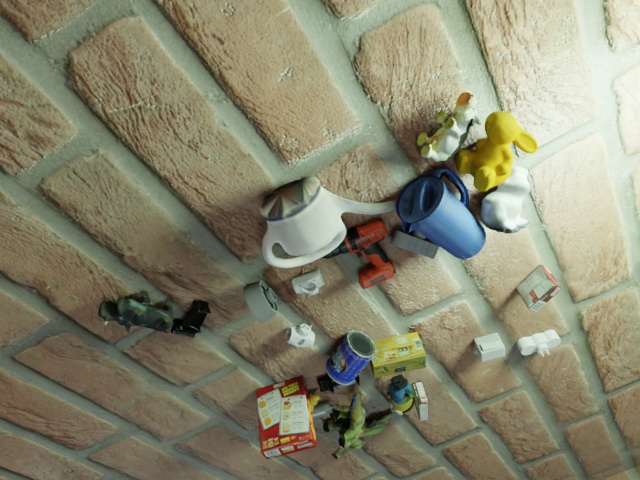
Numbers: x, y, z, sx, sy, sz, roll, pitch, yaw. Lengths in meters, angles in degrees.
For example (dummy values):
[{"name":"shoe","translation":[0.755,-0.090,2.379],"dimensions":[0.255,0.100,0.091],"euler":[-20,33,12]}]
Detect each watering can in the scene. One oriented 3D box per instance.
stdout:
[{"name":"watering can","translation":[0.004,-0.062,1.222],"dimensions":[0.348,0.106,0.220],"euler":[-30,130,0]}]

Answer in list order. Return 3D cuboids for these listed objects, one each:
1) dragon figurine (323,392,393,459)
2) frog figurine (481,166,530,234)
[{"name":"dragon figurine","translation":[0.156,0.658,1.865],"dimensions":[0.243,0.124,0.401],"euler":[-3,134,-33]},{"name":"frog figurine","translation":[0.465,-0.104,1.295],"dimensions":[0.138,0.123,0.158],"euler":[-11,98,-27]}]
